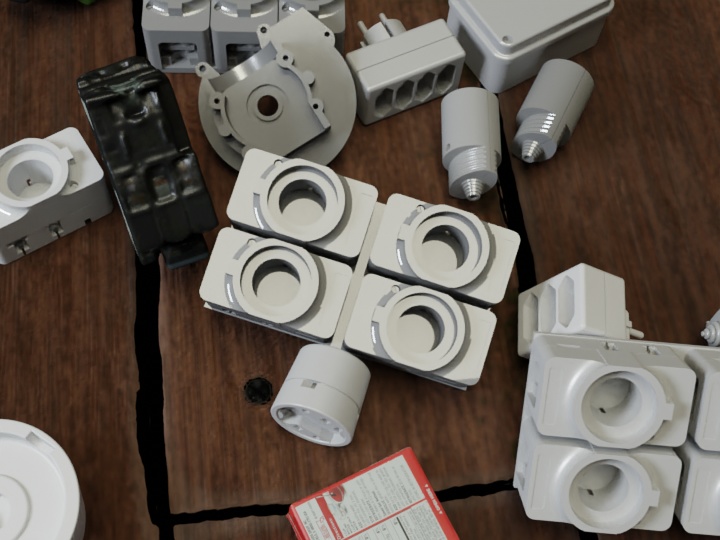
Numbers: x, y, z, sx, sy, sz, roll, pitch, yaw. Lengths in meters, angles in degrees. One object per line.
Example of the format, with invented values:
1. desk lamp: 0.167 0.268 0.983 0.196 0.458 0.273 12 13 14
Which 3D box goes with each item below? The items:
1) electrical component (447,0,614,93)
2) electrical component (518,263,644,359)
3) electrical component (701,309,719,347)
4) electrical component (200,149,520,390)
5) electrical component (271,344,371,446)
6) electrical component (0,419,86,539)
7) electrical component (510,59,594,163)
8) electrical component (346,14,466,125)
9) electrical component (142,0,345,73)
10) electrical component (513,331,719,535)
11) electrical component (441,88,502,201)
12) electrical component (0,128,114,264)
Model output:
1. electrical component: 0.132 -0.201 0.841 0.113 0.057 0.078 -28 69 -16
2. electrical component: 0.157 0.037 0.727 0.077 0.066 0.047 19 60 -27
3. electrical component: 0.279 0.052 0.724 0.096 0.061 0.061 1 64 -3
4. electrical component: 0.000 0.000 0.709 0.186 0.060 0.105 18 82 0
5. electrical component: -0.024 0.080 0.697 0.055 0.055 0.047 19 61 6
6. electrical component: -0.218 0.150 0.646 0.108 0.060 0.108 1 64 -3
7. electrical component: 0.141 -0.114 0.807 0.043 0.043 0.081 25 65 9
8. electrical component: 0.025 -0.165 0.823 0.083 0.047 0.075 -23 68 -14
9. electrical component: -0.088 -0.205 0.827 0.150 0.061 0.089 0 64 -3
10. electrical component: 0.198 0.104 0.664 0.186 0.060 0.105 5 103 -1
11. electrical component: 0.082 -0.088 0.791 0.043 0.043 0.081 2 64 -2
12. electrical component: -0.225 -0.054 0.748 0.089 0.055 0.050 -29 69 -16
